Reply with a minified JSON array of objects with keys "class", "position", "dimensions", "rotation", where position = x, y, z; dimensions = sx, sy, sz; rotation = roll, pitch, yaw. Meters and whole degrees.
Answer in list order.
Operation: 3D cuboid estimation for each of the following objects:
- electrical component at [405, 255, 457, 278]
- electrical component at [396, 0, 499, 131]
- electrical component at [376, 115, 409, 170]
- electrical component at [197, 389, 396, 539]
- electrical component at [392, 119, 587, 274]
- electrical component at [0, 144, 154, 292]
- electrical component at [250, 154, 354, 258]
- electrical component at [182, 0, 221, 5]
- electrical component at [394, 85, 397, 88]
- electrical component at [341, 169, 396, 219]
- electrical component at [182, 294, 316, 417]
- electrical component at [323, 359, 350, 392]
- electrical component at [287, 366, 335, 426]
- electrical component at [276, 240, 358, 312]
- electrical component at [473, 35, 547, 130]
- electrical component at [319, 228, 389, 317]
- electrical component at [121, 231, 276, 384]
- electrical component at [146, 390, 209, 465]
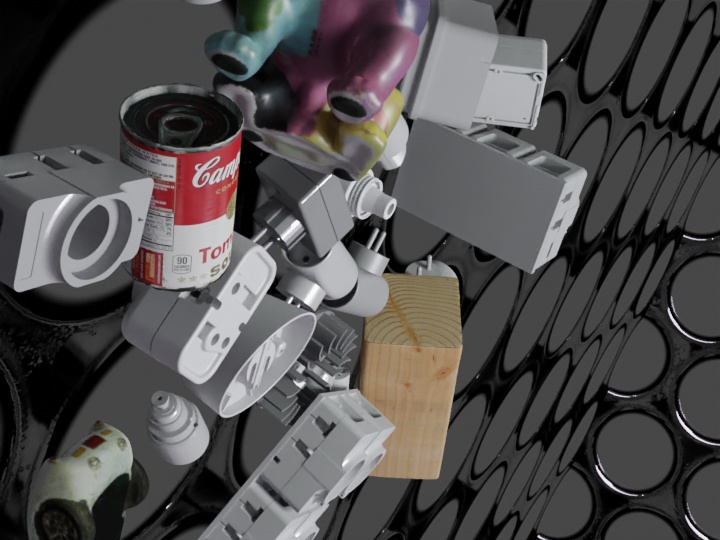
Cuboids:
[{"class":"electrical component","position":[0.063,0.017,1.095],"dimensions":[0.077,0.044,0.079],"rotation":[-47,154,-33]},{"class":"electrical component","position":[0.064,-0.162,0.815],"dimensions":[0.113,0.057,0.078],"rotation":[-83,-172,-63]},{"class":"electrical component","position":[0.015,-0.109,0.843],"dimensions":[0.043,0.043,0.081],"rotation":[-60,158,-6]},{"class":"electrical component","position":[-0.055,0.197,0.952],"dimensions":[0.186,0.060,0.105],"rotation":[-50,164,8]},{"class":"electrical component","position":[0.114,-0.074,0.959],"dimensions":[0.062,0.150,0.089],"rotation":[-26,139,-54]},{"class":"electrical component","position":[-0.153,-0.027,0.551],"dimensions":[0.089,0.056,0.050],"rotation":[-23,136,-58]},{"class":"electrical component","position":[-0.052,-0.039,0.776],"dimensions":[0.076,0.047,0.083],"rotation":[-45,155,-13]},{"class":"electrical component","position":[-0.084,-0.172,0.558],"dimensions":[0.044,0.044,0.065],"rotation":[-49,159,-31]},{"class":"electrical component","position":[-0.012,-0.117,0.768],"dimensions":[0.079,0.044,0.077],"rotation":[-59,175,37]},{"class":"electrical component","position":[-0.002,-0.060,0.838],"dimensions":[0.048,0.062,0.048],"rotation":[-48,154,-33]},{"class":"electrical component","position":[-0.083,0.062,0.798],"dimensions":[0.099,0.064,0.099],"rotation":[-48,154,-32]},{"class":"electrical component","position":[-0.028,0.112,1.013],"dimensions":[0.040,0.040,0.046],"rotation":[-35,140,-49]},{"class":"electrical component","position":[-0.049,0.112,0.971],"dimensions":[0.061,0.035,0.035],"rotation":[-62,158,5]},{"class":"electrical component","position":[-0.041,0.007,0.855],"dimensions":[0.079,0.043,0.077],"rotation":[-58,158,-10]},{"class":"electrical component","position":[0.112,-0.169,0.940],"dimensions":[0.061,0.096,0.061],"rotation":[94,4,-45]},{"class":"electrical component","position":[0.000,0.000,0.935],"dimensions":[0.079,0.044,0.077],"rotation":[-63,158,3]},{"class":"electrical component","position":[-0.107,0.017,0.698],"dimensions":[0.095,0.059,0.053],"rotation":[-58,158,-11]},{"class":"electrical component","position":[-0.134,0.109,0.772],"dimensions":[0.040,0.040,0.078],"rotation":[-52,156,-24]}]
